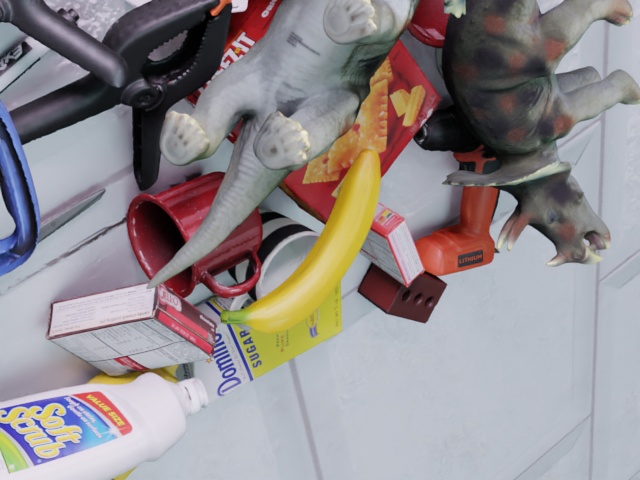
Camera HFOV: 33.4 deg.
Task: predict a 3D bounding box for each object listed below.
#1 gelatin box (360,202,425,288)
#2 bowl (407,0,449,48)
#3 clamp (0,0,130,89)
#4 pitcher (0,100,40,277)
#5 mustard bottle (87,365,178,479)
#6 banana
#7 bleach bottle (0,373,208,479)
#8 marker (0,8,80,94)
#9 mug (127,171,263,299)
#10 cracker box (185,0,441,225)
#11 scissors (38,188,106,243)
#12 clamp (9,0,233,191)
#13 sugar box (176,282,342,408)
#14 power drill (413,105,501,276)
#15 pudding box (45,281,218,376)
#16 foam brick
[{"bbox_3d":[0.063,-0.003,1.074,0.030,0.073,0.089,-43,139,-14],"label":"gelatin box"},{"bbox_3d":[0.112,-0.258,0.959,0.161,0.055,0.162,-24,132,-31],"label":"bowl"},{"bbox_3d":[-0.219,-0.143,0.700,0.120,0.039,0.171,-32,111,8],"label":"clamp"},{"bbox_3d":[-0.281,-0.062,0.653,0.149,0.145,0.243,-40,138,-42],"label":"pitcher"},{"bbox_3d":[-0.191,0.173,0.959,0.191,0.058,0.096,-51,131,-5],"label":"mustard bottle"},{"bbox_3d":[0.000,0.013,0.925,0.197,0.037,0.069,-51,140,-6],"label":"banana"},{"bbox_3d":[-0.213,0.161,0.871,0.250,0.103,0.068,-18,139,-26],"label":"bleach bottle"},{"bbox_3d":[-0.218,-0.123,0.758,0.121,0.020,0.020,-44,139,-12],"label":"marker"},{"bbox_3d":[-0.095,0.000,0.893,0.081,0.117,0.093,-27,153,-36],"label":"mug"},{"bbox_3d":[-0.002,-0.127,0.926,0.164,0.072,0.213,-52,139,-4],"label":"cracker box"},{"bbox_3d":[-0.251,0.033,0.837,0.201,0.016,0.096,-25,134,-30],"label":"scissors"},{"bbox_3d":[-0.143,-0.113,0.773,0.164,0.036,0.210,3,141,-45],"label":"clamp"},{"bbox_3d":[-0.059,0.084,1.037,0.176,0.048,0.093,-29,134,-29],"label":"sugar box"},{"bbox_3d":[0.151,-0.057,1.134,0.184,0.057,0.188,-10,123,-40],"label":"power drill"},{"bbox_3d":[-0.156,0.075,0.890,0.090,0.114,0.039,45,38,-49],"label":"pudding box"},{"bbox_3d":[0.089,0.052,1.154,0.078,0.051,0.053,16,105,-49],"label":"foam brick"}]
